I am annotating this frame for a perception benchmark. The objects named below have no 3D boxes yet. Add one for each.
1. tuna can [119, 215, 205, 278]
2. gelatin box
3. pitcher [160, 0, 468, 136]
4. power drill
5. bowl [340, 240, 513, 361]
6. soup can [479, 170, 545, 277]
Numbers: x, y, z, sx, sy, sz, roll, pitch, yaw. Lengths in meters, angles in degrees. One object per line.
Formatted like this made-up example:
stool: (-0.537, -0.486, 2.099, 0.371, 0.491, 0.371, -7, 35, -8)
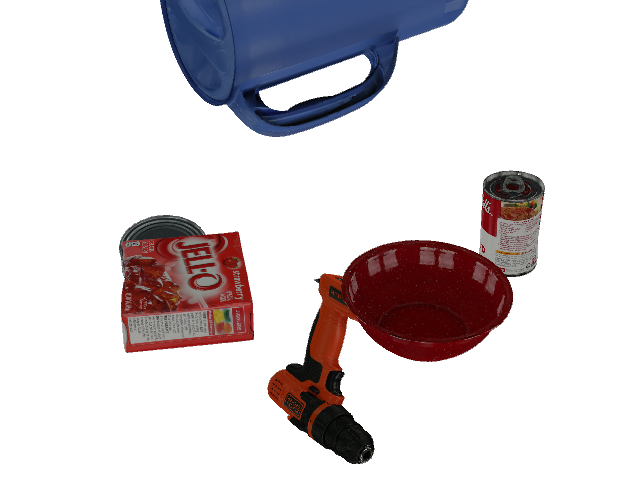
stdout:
tuna can: (-0.152, 0.016, 1.045, 0.086, 0.034, 0.086, 2, 44, -2)
gelatin box: (-0.079, 0.028, 0.628, 0.073, 0.030, 0.089, -5, 29, -7)
pitcher: (0.004, -0.193, 0.869, 0.242, 0.149, 0.145, -20, 36, -24)
power drill: (0.023, 0.146, 1.250, 0.057, 0.188, 0.185, 14, 12, -42)
bowl: (0.099, 0.065, 1.018, 0.162, 0.055, 0.162, 1, 35, -1)
soup can: (0.215, -0.019, 1.204, 0.068, 0.102, 0.068, -2, 32, 1)
